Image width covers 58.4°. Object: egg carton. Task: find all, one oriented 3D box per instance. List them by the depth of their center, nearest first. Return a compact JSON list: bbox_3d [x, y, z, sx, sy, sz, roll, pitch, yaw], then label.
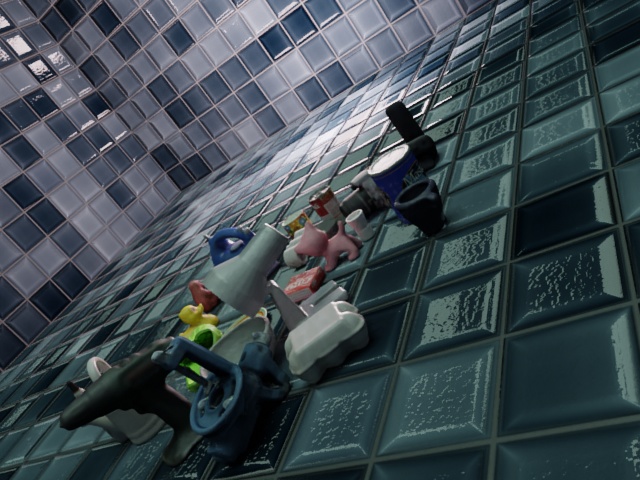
[{"bbox_3d":[0.010,0.170,0.970,0.150,0.069,0.107,-37,19,0],"label":"egg carton"}]

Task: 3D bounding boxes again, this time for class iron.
[{"bbox_3d":[-0.229,0.015,1.638,0.257,0.142,0.119,-17,27,44],"label":"iron"}]

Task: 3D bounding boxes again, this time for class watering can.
[{"bbox_3d":[-0.409,0.321,1.163,0.173,0.194,0.100,-46,21,-23],"label":"watering can"}]

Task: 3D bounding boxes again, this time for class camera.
[{"bbox_3d":[0.105,-0.111,1.408,0.137,0.101,0.143,-39,19,-4],"label":"camera"}]

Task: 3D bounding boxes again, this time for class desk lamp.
[{"bbox_3d":[-0.089,0.088,1.114,0.203,0.214,0.117,-40,19,-8],"label":"desk lamp"}]

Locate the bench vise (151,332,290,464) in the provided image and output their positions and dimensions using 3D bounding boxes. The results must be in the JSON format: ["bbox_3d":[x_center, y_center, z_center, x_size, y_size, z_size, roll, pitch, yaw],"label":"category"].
[{"bbox_3d":[-0.166,0.219,0.934,0.121,0.220,0.207,-26,22,28],"label":"bench vise"}]

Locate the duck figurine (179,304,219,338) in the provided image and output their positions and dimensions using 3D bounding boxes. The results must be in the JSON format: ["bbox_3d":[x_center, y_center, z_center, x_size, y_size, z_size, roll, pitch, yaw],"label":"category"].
[{"bbox_3d":[-0.318,0.207,1.435,0.105,0.086,0.077,-43,20,-17],"label":"duck figurine"}]

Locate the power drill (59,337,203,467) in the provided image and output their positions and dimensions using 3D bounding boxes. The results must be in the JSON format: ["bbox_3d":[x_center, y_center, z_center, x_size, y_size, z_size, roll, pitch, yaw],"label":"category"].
[{"bbox_3d":[-0.302,0.296,1.011,0.075,0.209,0.230,-9,34,53],"label":"power drill"}]

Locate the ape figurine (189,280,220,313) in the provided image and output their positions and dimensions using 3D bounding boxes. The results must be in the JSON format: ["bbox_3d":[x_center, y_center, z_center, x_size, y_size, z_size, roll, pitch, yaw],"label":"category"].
[{"bbox_3d":[-0.322,0.148,1.570,0.077,0.092,0.076,-22,24,37],"label":"ape figurine"}]

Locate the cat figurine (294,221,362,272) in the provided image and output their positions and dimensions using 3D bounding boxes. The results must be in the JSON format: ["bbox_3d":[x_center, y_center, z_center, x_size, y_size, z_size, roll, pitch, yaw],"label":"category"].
[{"bbox_3d":[0.012,0.005,1.277,0.127,0.118,0.067,-29,21,22],"label":"cat figurine"}]

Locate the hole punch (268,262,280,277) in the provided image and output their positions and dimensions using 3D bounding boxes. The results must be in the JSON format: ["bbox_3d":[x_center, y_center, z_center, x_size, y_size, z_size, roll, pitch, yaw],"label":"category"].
[{"bbox_3d":[-0.179,0.067,1.509,0.109,0.091,0.100,-46,21,-24],"label":"hole punch"}]

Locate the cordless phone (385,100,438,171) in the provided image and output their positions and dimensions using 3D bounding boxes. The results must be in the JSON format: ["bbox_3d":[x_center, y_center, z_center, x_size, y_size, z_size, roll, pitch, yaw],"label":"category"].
[{"bbox_3d":[0.196,-0.246,1.432,0.147,0.185,0.094,-31,20,17],"label":"cordless phone"}]

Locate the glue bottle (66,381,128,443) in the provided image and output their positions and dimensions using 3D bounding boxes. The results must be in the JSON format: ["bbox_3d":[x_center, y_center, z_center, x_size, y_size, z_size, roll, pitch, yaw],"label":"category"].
[{"bbox_3d":[-0.474,0.361,1.218,0.078,0.173,0.037,-9,33,53],"label":"glue bottle"}]

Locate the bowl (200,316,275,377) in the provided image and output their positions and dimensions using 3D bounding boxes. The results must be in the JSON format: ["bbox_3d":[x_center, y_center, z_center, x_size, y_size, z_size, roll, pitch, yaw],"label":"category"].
[{"bbox_3d":[-0.144,0.228,1.098,0.167,0.075,0.167,-32,20,13],"label":"bowl"}]

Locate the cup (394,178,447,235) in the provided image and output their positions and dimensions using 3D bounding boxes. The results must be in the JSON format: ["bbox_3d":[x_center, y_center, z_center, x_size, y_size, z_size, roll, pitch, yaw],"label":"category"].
[{"bbox_3d":[0.211,-0.058,1.108,0.092,0.095,0.117,-42,20,-13],"label":"cup"}]
